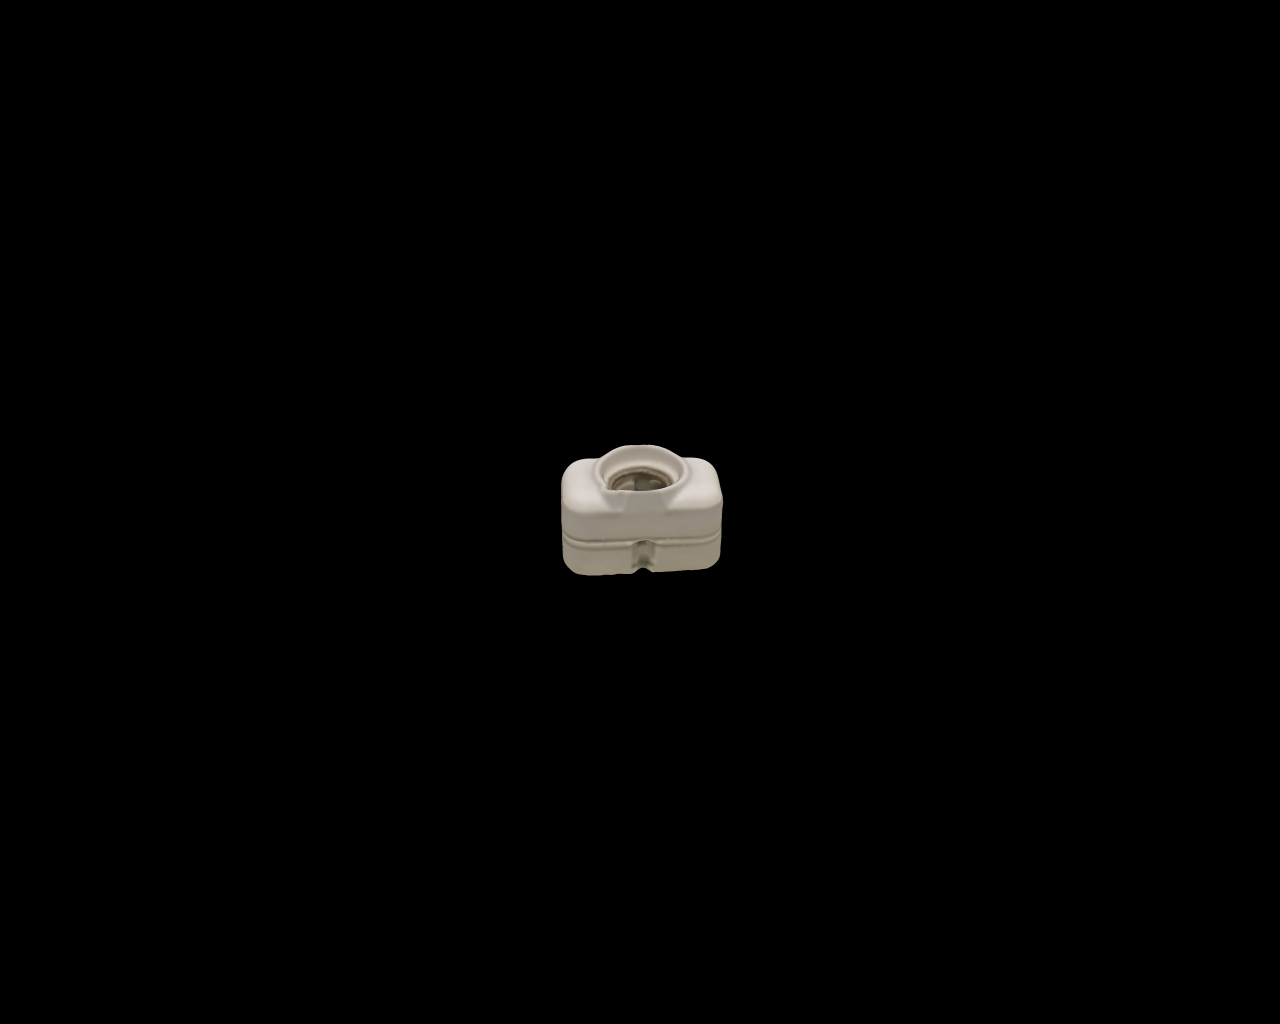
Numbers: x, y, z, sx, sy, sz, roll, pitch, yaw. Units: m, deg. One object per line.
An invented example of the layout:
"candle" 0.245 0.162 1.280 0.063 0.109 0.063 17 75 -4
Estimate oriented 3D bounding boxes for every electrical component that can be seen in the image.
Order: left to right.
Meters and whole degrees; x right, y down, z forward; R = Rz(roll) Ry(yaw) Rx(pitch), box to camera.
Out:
"electrical component" 0.001 -0.003 0.650 0.095 0.059 0.054 -2 36 -2
